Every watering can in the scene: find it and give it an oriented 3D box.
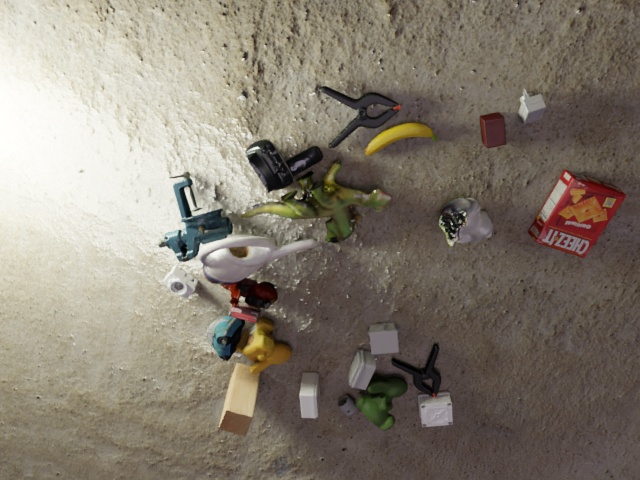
[{"bbox_3d":[-0.193,0.048,1.481,0.348,0.106,0.220,0,155,-36],"label":"watering can"}]

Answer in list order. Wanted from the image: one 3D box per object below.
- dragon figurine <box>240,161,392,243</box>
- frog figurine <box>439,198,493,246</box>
[{"bbox_3d":[0.004,-0.073,1.451,0.407,0.125,0.239,-21,123,21],"label":"dragon figurine"},{"bbox_3d":[0.421,-0.055,1.459,0.160,0.124,0.135,-8,113,-35],"label":"frog figurine"}]
